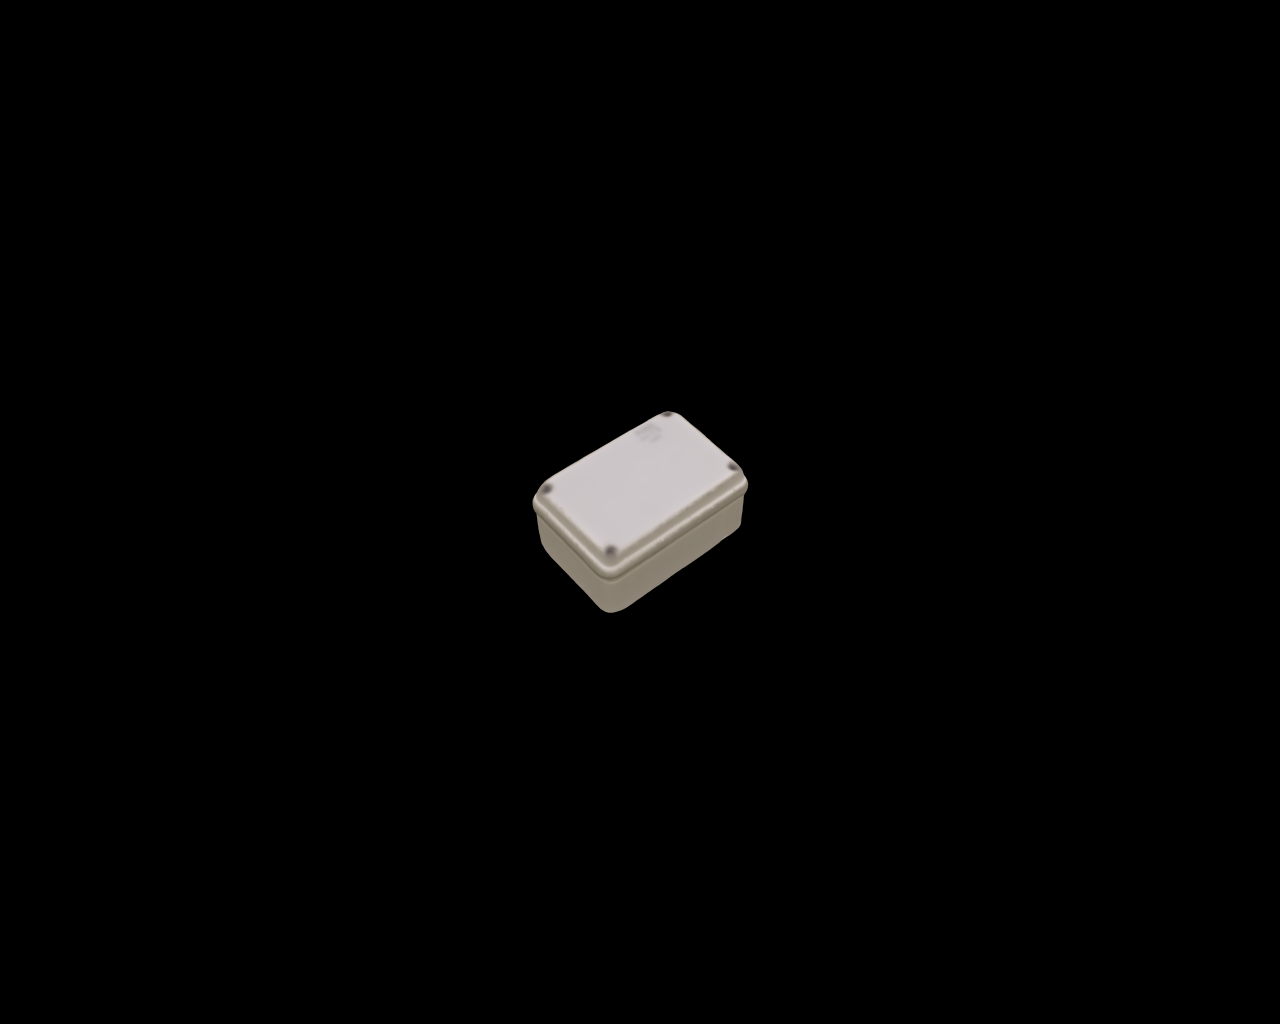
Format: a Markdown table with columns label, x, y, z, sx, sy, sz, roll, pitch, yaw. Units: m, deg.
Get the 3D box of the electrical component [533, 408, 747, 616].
| label | x | y | z | sx | sy | sz | roll | pitch | yaw |
| --- | --- | --- | --- | --- | --- | --- | --- | --- | --- |
| electrical component | 0.001 | -0.003 | 0.650 | 0.113 | 0.057 | 0.078 | -33 | 58 | -24 |
